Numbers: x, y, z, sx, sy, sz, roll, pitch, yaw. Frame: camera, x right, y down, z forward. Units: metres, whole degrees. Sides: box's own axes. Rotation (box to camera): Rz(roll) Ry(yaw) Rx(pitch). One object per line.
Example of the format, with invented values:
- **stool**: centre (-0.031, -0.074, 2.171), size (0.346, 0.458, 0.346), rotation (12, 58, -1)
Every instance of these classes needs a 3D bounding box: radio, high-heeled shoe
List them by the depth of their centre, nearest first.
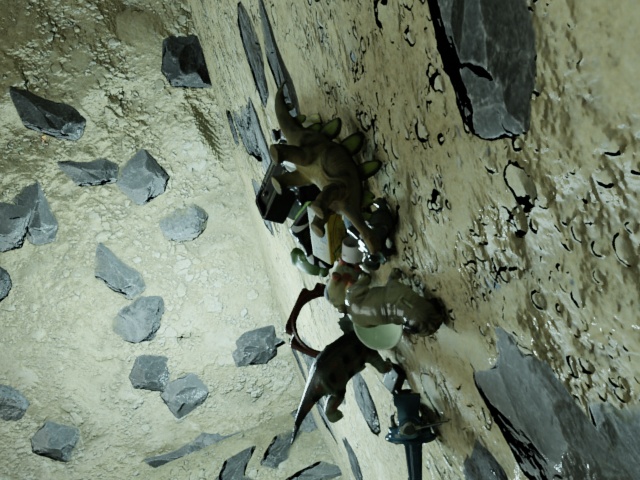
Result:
- **high-heeled shoe**: centre (-0.003, -0.004, 1.423), size (0.145, 0.086, 0.248), rotation (37, 156, 5)
- **radio**: centre (-0.111, -0.174, 1.579), size (0.229, 0.073, 0.131), rotation (-63, 32, 21)

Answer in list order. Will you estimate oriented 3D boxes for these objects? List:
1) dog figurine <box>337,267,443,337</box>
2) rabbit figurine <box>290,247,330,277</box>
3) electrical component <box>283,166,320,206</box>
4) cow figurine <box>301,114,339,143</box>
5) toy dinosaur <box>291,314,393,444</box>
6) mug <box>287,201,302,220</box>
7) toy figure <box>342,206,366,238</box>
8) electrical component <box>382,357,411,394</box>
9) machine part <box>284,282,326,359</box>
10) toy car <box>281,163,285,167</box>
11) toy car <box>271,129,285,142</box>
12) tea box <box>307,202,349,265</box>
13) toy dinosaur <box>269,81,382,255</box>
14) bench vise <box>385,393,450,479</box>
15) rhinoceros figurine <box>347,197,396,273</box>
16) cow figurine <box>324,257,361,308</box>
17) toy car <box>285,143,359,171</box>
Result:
- **dog figurine**: centre (0.134, 0.142, 1.060), size (0.121, 0.172, 0.191), rotation (63, 177, -16)
- **rabbit figurine**: centre (-0.013, 0.019, 1.613), size (0.159, 0.121, 0.170), rotation (-134, 42, -53)
- **electrical component**: centre (-0.007, -0.148, 1.288), size (0.115, 0.134, 0.058), rotation (-119, 16, -46)
- **cow figurine**: centre (-0.019, -0.242, 1.289), size (0.167, 0.098, 0.068), rotation (-127, 28, -51)
- **toy dinosaur**: centre (0.050, 0.301, 1.317), size (0.131, 0.405, 0.192), rotation (6, 129, 47)
- **mug**: centre (-0.062, -0.124, 1.660), size (0.081, 0.109, 0.107), rotation (44, 118, 24)
- **toy figure**: centre (0.078, -0.074, 1.205), size (0.058, 0.064, 0.154), rotation (-101, 1, -50)
- **electrical component**: centre (0.197, 0.361, 1.389), size (0.102, 0.045, 0.078), rotation (41, 119, 61)
- **machine part**: centre (0.014, 0.236, 1.526), size (0.202, 0.201, 0.087), rotation (22, 163, 9)
- **toy car**: centre (-0.028, -0.189, 1.401), size (0.103, 0.109, 0.161), rotation (36, 156, 39)
- **toy car**: centre (-0.073, -0.294, 1.458), size (0.202, 0.089, 0.053), rotation (-156, 51, -71)
- **tea box**: centre (0.029, -0.035, 1.350), size (0.068, 0.098, 0.169), rotation (28, 144, 34)
- **toy dinosaur**: centre (-0.003, -0.160, 1.088), size (0.472, 0.198, 0.105), rotation (54, 153, 22)
- **bench vise**: centre (0.215, 0.475, 1.251), size (0.223, 0.129, 0.240), rotation (111, 156, -82)
- **rhinoceros figurine**: centre (0.117, -0.004, 1.142), size (0.112, 0.073, 0.190), rotation (52, 158, 26)
- **cow figurine**: centre (0.060, 0.112, 1.406), size (0.195, 0.085, 0.127), rotation (-62, -4, -66)
- **toy car**: centre (-0.005, -0.177, 1.218), size (0.202, 0.056, 0.073), rotation (14, 135, 27)
